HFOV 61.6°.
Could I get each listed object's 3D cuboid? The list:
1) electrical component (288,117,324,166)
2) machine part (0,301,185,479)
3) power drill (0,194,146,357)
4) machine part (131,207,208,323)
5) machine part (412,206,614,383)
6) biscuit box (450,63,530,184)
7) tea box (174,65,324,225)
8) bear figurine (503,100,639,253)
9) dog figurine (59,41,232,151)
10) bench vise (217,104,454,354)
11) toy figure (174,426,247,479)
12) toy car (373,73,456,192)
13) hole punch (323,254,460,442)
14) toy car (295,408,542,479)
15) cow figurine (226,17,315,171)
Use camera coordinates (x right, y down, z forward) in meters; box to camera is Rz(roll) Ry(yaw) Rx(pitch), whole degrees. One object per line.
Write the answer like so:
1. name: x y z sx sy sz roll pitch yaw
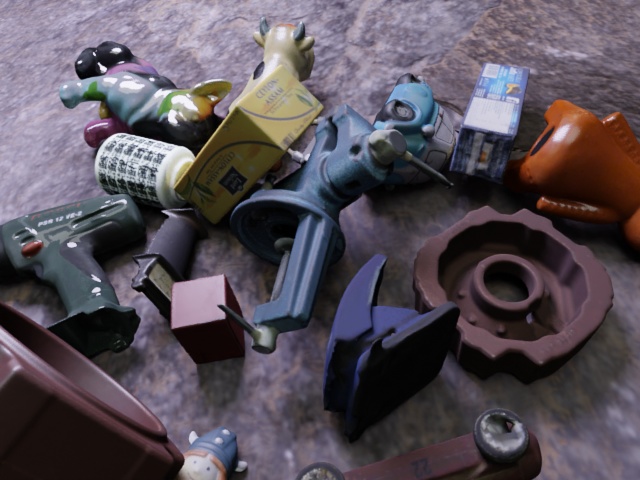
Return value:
1. electrical component: 0.006 -0.111 0.676 0.078 0.045 0.102 22 58 25
2. machine part: -0.211 0.123 0.395 0.202 0.200 0.087 15 61 52
3. power drill: -0.291 0.048 0.576 0.232 0.085 0.207 -24 45 -15
4. machine part: -0.159 0.021 0.582 0.039 0.084 0.139 -24 38 22
5. machine part: 0.180 0.049 0.519 0.179 0.056 0.179 -3 51 4
6. biscuit box: 0.205 -0.146 0.638 0.059 0.062 0.203 15 40 15
7. tea box: -0.082 -0.100 0.592 0.068 0.169 0.098 44 46 -11
8. bear figurine: 0.309 -0.053 0.559 0.196 0.120 0.132 32 14 0
9. dog figurine: -0.218 -0.194 0.738 0.219 0.108 0.192 1 49 3
10. bench vise: -0.008 -0.007 0.518 0.224 0.128 0.240 -14 47 38
11. toy figure: -0.109 0.218 0.424 0.064 0.058 0.154 38 55 -15
12. toy car: 0.109 -0.119 0.644 0.103 0.109 0.162 32 46 -2
13. hole punch: 0.043 0.089 0.462 0.116 0.142 0.092 -28 54 -32
14. toy car: 0.069 0.186 0.402 0.202 0.089 0.053 -15 48 -6
15. cow figurine: -0.062 -0.200 0.704 0.086 0.127 0.195 15 57 15
